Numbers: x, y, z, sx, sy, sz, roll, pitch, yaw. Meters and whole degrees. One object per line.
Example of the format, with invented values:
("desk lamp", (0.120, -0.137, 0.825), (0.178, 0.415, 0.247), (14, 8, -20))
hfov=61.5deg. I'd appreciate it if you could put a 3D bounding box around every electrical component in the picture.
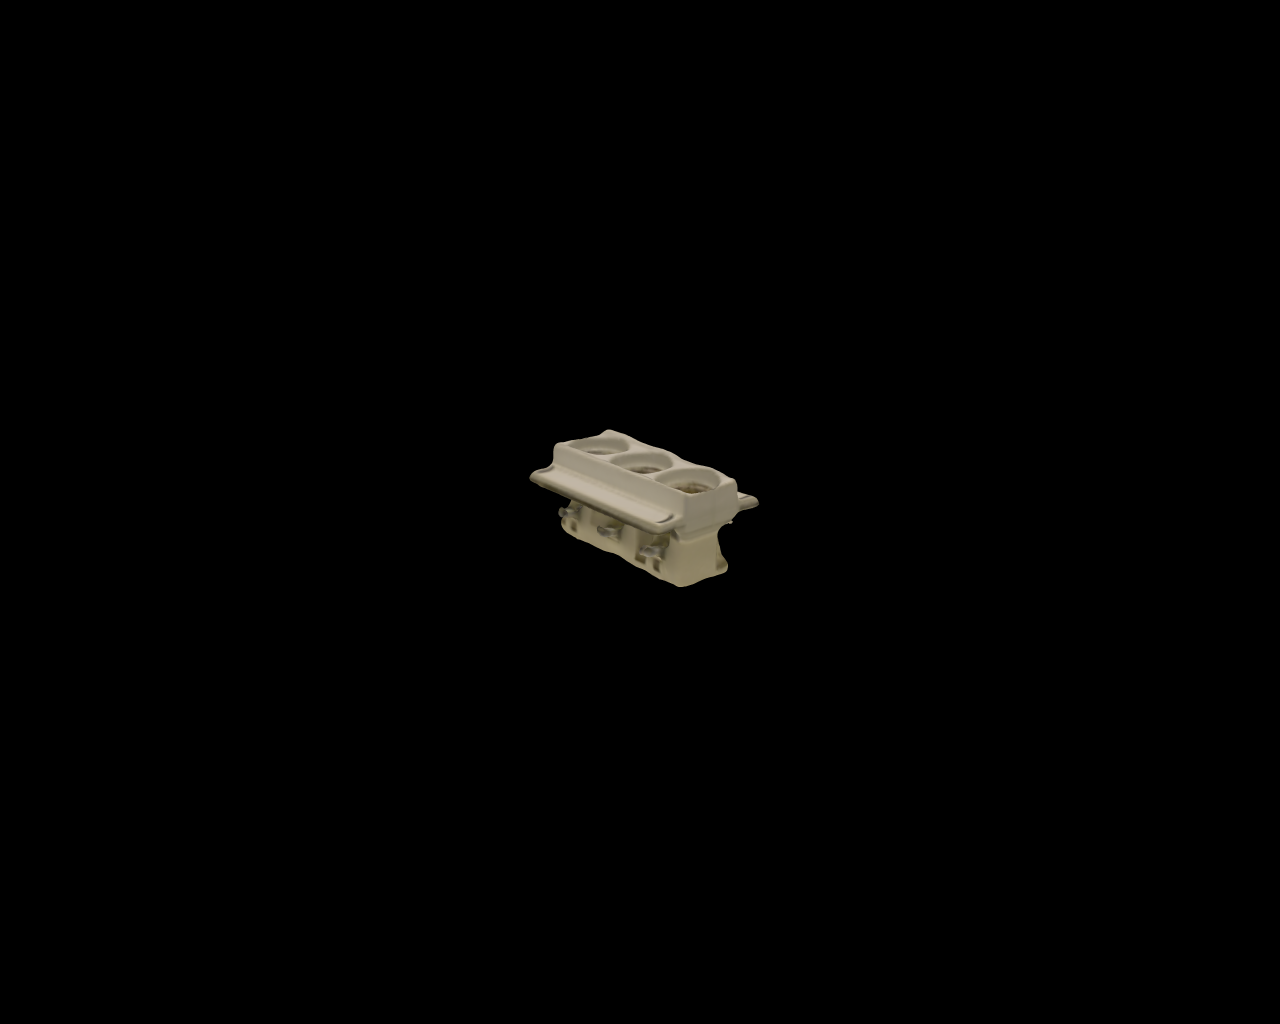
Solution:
("electrical component", (0.001, -0.003, 0.650), (0.079, 0.063, 0.121), (-17, 28, -37))
